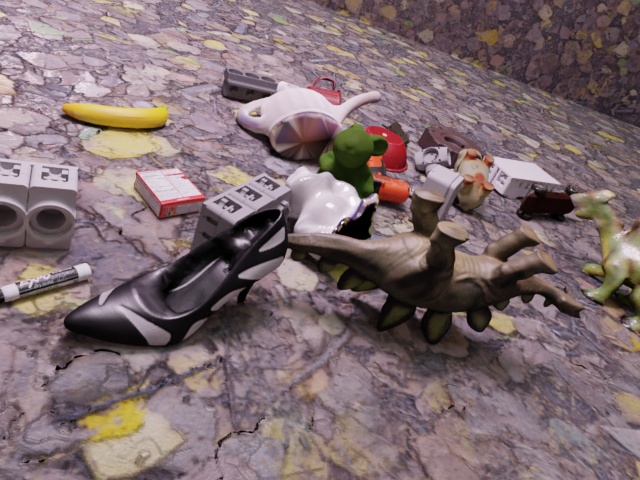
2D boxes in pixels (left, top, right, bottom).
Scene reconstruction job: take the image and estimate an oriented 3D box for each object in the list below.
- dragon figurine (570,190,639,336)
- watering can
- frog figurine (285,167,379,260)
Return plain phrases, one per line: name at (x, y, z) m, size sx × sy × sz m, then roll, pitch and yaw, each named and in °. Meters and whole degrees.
dragon figurine at (0.646, 0.047, 0.973) m, size 0.123 × 0.238 × 0.416 m, roll -6°, pitch 39°, yaw -47°
watering can at (-0.005, -0.271, 1.126) m, size 0.348 × 0.101 × 0.229 m, roll -8°, pitch 39°, yaw -11°
frog figurine at (0.002, -0.041, 0.819) m, size 0.161 × 0.120 × 0.139 m, roll 26°, pitch 70°, yaw 35°
